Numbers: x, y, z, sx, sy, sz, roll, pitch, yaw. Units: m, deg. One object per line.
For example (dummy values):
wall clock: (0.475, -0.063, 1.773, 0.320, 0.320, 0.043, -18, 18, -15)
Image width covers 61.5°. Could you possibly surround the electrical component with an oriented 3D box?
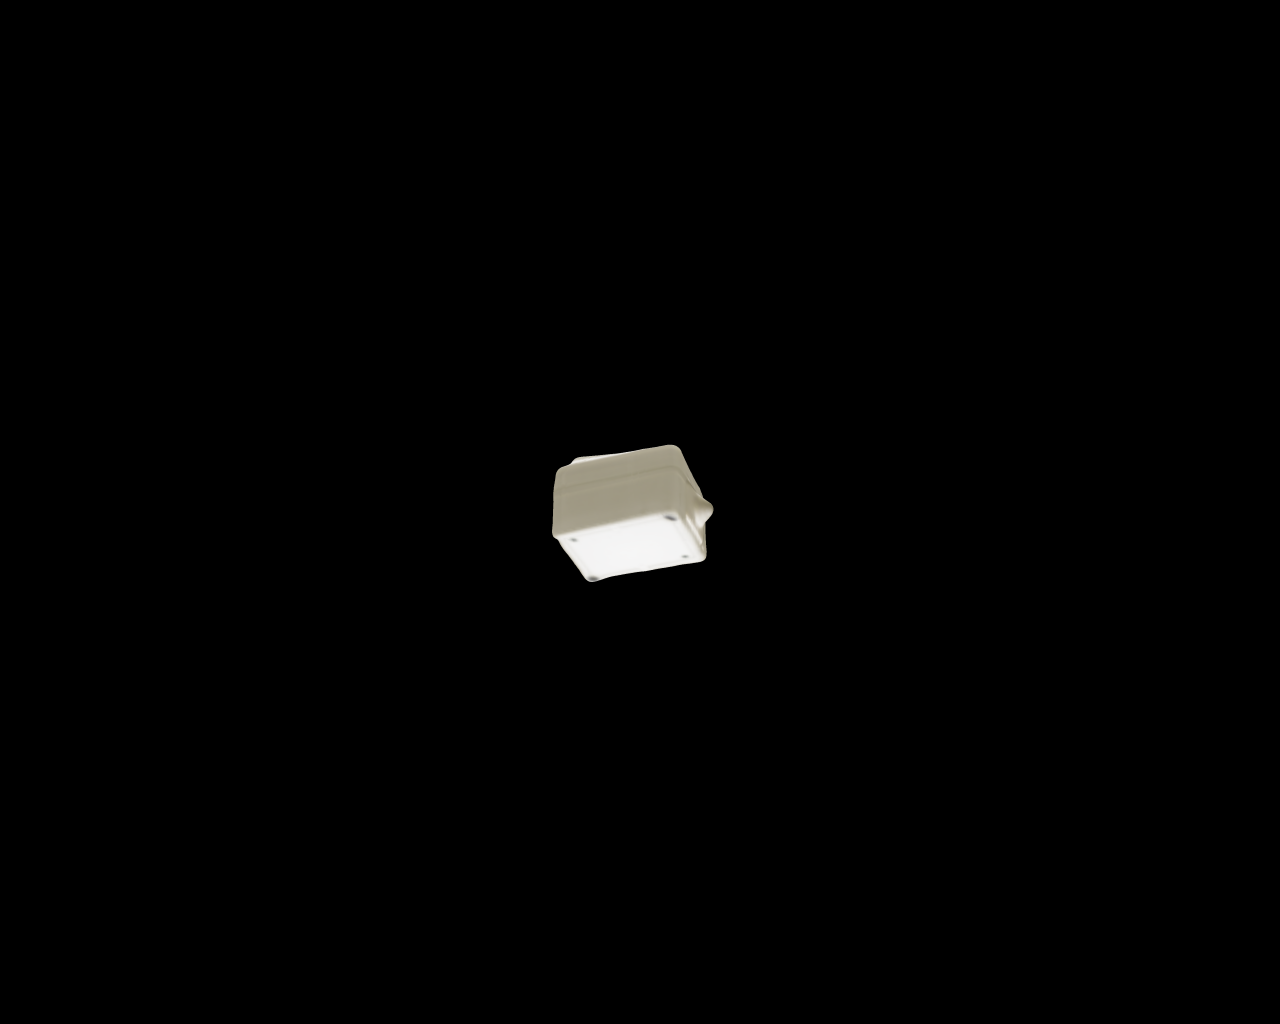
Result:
electrical component: (0.001, -0.003, 0.650, 0.096, 0.061, 0.061, -11, -36, 16)
